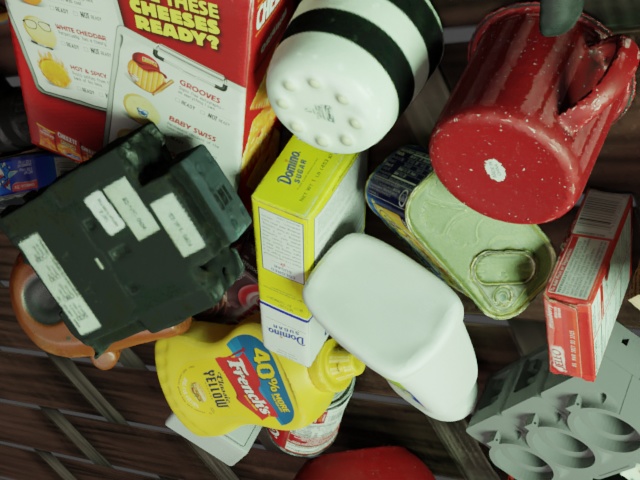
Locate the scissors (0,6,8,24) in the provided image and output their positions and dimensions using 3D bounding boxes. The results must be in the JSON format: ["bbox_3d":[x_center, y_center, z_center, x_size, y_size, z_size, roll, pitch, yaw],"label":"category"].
[{"bbox_3d":[-0.222,-0.216,0.671,0.096,0.016,0.202,27,147,5],"label":"scissors"}]

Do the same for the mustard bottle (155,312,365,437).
[{"bbox_3d":[-0.043,0.104,0.842,0.192,0.058,0.096,-12,103,40],"label":"mustard bottle"}]

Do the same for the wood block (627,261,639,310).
[{"bbox_3d":[0.276,0.047,0.561,0.206,0.090,0.091,37,147,-12],"label":"wood block"}]

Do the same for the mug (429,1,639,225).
[{"bbox_3d":[0.114,-0.065,0.546,0.093,0.081,0.117,42,146,-17],"label":"mug"}]

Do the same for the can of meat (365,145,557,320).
[{"bbox_3d":[0.081,-0.009,0.642,0.102,0.057,0.084,46,176,-19],"label":"can of meat"}]

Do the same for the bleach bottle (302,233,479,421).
[{"bbox_3d":[0.071,0.082,0.746,0.103,0.068,0.250,37,173,29],"label":"bleach bottle"}]

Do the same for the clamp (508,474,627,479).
[{"bbox_3d":[0.240,0.214,0.815,0.210,0.164,0.036,26,121,46],"label":"clamp"}]

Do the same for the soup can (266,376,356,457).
[{"bbox_3d":[-0.009,0.138,0.928,0.068,0.068,0.102,26,147,7],"label":"soup can"}]

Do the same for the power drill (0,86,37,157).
[{"bbox_3d":[-0.287,-0.134,0.792,0.185,0.057,0.187,-5,133,42],"label":"power drill"}]

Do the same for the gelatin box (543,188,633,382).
[{"bbox_3d":[0.158,0.026,0.627,0.030,0.089,0.073,13,143,26],"label":"gelatin box"}]

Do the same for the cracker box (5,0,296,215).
[{"bbox_3d":[-0.103,-0.118,0.658,0.164,0.072,0.214,23,146,9],"label":"cracker box"}]

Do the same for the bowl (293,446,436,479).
[{"bbox_3d":[0.036,0.223,0.977,0.162,0.055,0.162,-8,164,-2],"label":"bowl"}]

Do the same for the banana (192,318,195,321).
[{"bbox_3d":[-0.125,0.075,0.957,0.198,0.037,0.070,33,161,2],"label":"banana"}]

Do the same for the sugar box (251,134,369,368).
[{"bbox_3d":[-0.005,0.001,0.719,0.048,0.093,0.176,24,146,14],"label":"sugar box"}]

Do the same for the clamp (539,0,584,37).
[{"bbox_3d":[0.104,-0.164,0.461,0.120,0.039,0.172,36,147,-11],"label":"clamp"}]

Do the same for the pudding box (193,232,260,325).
[{"bbox_3d":[-0.058,0.048,0.872,0.090,0.039,0.114,41,146,-16],"label":"pudding box"}]

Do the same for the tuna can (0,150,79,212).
[{"bbox_3d":[-0.222,-0.046,0.838,0.086,0.085,0.034,-14,84,47],"label":"tuna can"}]
